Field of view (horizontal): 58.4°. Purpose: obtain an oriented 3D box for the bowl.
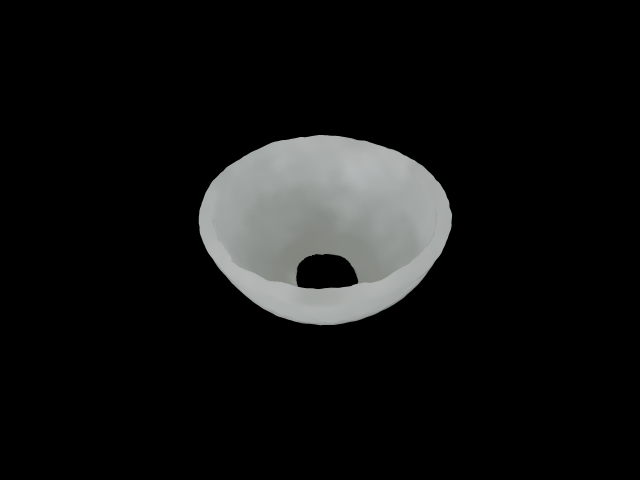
[{"bbox_3d":[0.004,0.001,0.400,0.167,0.075,0.167,0,43,0],"label":"bowl"}]
